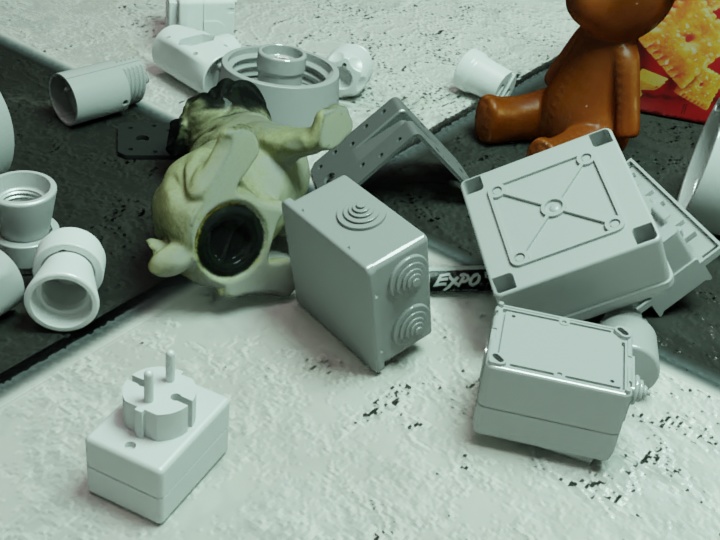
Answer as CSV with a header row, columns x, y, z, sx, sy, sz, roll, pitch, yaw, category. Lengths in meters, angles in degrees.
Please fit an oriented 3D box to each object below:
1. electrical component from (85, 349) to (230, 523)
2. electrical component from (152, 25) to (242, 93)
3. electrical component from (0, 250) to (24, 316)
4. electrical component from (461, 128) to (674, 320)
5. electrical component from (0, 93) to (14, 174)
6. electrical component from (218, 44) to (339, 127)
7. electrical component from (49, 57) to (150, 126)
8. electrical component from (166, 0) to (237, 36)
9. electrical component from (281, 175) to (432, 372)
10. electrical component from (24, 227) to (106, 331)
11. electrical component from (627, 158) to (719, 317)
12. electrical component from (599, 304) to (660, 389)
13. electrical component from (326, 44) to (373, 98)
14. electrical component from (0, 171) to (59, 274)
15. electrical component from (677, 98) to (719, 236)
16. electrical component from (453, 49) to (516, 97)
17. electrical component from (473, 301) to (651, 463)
x,y,z,sx,sy,sz,roll,pitch,yaw,category
-0.104,0.076,0.556,0.047,0.076,0.065,20,36,18,electrical component
-0.132,-0.190,0.966,0.079,0.043,0.077,-25,45,-37,electrical component
-0.259,0.014,0.647,0.079,0.044,0.077,22,37,20,electrical component
0.131,-0.023,0.696,0.109,0.056,0.108,-20,47,10,electrical component
-0.292,-0.100,0.756,0.108,0.108,0.060,23,32,22,electrical component
-0.068,-0.155,0.904,0.108,0.060,0.108,7,30,-4,electrical component
-0.212,-0.151,0.895,0.081,0.043,0.043,-25,46,-38,electrical component
-0.158,-0.246,1.026,0.061,0.061,0.096,-6,37,-18,electrical component
0.000,0.000,0.668,0.048,0.099,0.100,-30,48,-24,electrical component
-0.184,0.005,0.674,0.045,0.045,0.055,1,34,-8,electrical component
0.189,-0.032,0.767,0.079,0.063,0.121,-38,40,7,electrical component
0.168,0.045,0.682,0.040,0.040,0.078,10,34,4,electrical component
-0.008,-0.186,0.983,0.043,0.043,0.062,14,34,10,electrical component
-0.222,-0.031,0.710,0.045,0.055,0.045,5,35,-3,electrical component
0.289,-0.075,0.824,0.060,0.108,0.108,20,36,8,electrical component
0.116,-0.178,0.998,0.046,0.040,0.040,34,42,25,electrical component
0.117,0.068,0.622,0.096,0.061,0.061,12,35,7,electrical component
